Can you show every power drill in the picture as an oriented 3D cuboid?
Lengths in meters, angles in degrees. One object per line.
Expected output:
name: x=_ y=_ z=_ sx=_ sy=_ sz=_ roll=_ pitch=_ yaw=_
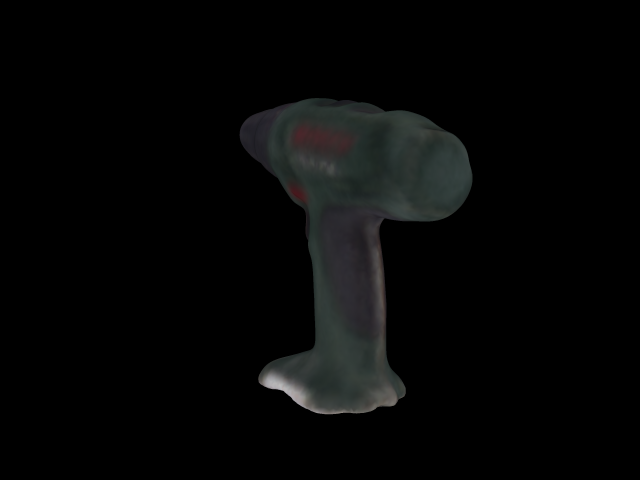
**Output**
power drill: x=0.004 y=0.001 z=0.400 sx=0.076 sy=0.208 sz=0.228 roll=-2 pitch=3 yaw=-35
